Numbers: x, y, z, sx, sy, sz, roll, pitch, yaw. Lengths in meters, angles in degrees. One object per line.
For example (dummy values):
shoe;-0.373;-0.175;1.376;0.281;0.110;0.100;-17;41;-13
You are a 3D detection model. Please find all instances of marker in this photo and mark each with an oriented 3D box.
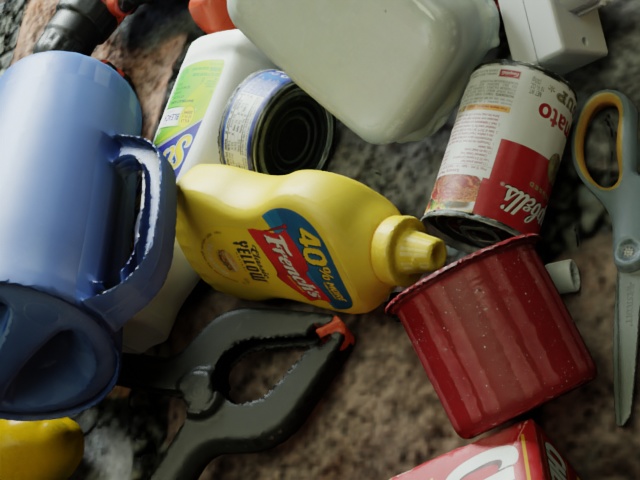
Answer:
marker;0.093;0.031;0.633;0.121;0.020;0.020;-13;60;30

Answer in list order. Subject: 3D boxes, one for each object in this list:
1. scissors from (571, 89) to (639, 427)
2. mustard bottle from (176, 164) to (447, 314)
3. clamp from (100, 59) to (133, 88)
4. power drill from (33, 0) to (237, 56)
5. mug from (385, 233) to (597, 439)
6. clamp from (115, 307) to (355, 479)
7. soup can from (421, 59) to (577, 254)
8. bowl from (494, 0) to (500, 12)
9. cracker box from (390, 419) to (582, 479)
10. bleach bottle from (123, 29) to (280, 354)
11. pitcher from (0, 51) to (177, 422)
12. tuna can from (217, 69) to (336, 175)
scissors;0.189;-0.004;0.586;0.096;0.016;0.202;-20;57;26
mustard bottle;-0.005;0.001;0.655;0.192;0.096;0.058;6;41;42
clamp;-0.182;-0.069;0.862;0.120;0.039;0.171;5;70;35
power drill;-0.133;-0.200;0.867;0.188;0.057;0.184;11;63;36
mug;0.089;0.058;0.576;0.081;0.093;0.117;65;148;13
clamp;-0.073;0.112;0.673;0.210;0.036;0.164;-21;64;8
soup can;0.107;-0.046;0.631;0.069;0.068;0.102;8;71;37
bowl;0.077;-0.216;0.717;0.162;0.055;0.162;-10;54;13
cracker box;0.033;0.200;0.518;0.214;0.072;0.164;-29;29;21
bleach bottle;-0.096;-0.022;0.758;0.103;0.068;0.251;5;71;55
pitcher;-0.173;-0.017;0.699;0.145;0.149;0.243;112;164;-44
tuna can;-0.027;-0.071;0.725;0.034;0.086;0.086;21;80;37
